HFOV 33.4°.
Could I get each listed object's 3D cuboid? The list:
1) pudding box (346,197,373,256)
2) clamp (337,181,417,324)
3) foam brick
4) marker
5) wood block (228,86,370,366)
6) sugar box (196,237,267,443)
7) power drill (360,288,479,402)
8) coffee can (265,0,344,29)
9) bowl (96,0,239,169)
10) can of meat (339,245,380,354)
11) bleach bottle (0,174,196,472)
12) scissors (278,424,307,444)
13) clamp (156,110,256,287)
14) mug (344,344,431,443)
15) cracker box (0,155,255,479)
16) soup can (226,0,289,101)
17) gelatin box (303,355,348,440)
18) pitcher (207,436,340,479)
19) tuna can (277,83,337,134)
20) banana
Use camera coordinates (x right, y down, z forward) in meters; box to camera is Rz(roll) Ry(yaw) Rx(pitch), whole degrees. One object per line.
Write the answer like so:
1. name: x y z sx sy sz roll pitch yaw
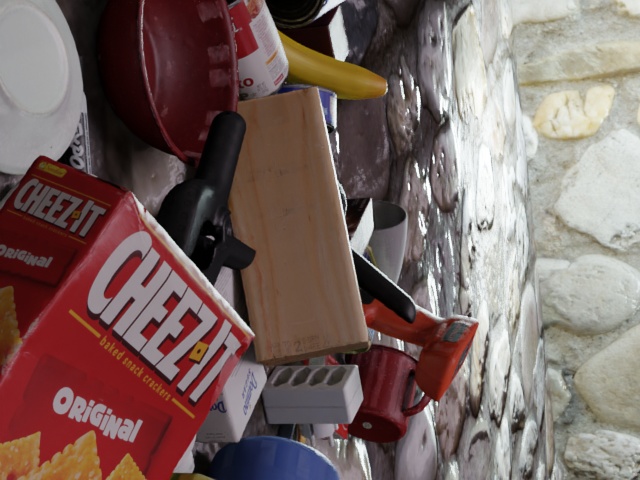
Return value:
1. pudding box: -0.003 0.000 1.024 0.113 0.090 0.039 -59 143 -60
2. clamp: -0.006 0.001 0.947 0.036 0.164 0.210 71 12 -69
3. foam brick: -0.018 -0.190 1.026 0.051 0.078 0.053 -70 152 -51
4. marker: -0.157 -0.063 0.685 0.020 0.020 0.121 -8 95 -71
5. wood block: -0.022 -0.007 0.872 0.091 0.090 0.206 67 12 -80
6. sugar box: -0.088 0.061 0.831 0.093 0.048 0.176 -64 149 -61
7. power drill: 0.045 0.081 1.013 0.184 0.188 0.057 -39 151 -58
8. coffee can: 0.002 -0.270 0.993 0.140 0.103 0.103 -41 129 -41
9. bowl: -0.114 -0.130 0.765 0.162 0.055 0.162 -3 90 -72
10. can of meat: 0.031 0.064 1.165 0.102 0.057 0.084 67 29 -44
11. bleach bottle: -0.132 0.080 0.673 0.102 0.068 0.251 -74 156 -43
12. scissors: -0.042 0.208 0.990 0.201 0.016 0.096 29 58 -68
13. clamp: -0.077 -0.020 0.720 0.171 0.039 0.120 -52 137 -73
14. mug: 0.074 0.173 1.192 0.093 0.117 0.081 51 43 -41
15. cracker box: -0.135 0.094 0.531 0.213 0.072 0.164 -59 149 -17
16. soup can: -0.071 -0.170 0.881 0.102 0.069 0.068 67 27 -47
17. gelatin box: 0.007 0.165 1.120 0.089 0.030 0.073 51 40 -60
18. pitcher: -0.059 0.265 0.784 0.149 0.145 0.242 86 10 -45
19. tuna can: -0.027 -0.117 0.974 0.086 0.086 0.034 15 74 -70
20. banana: -0.026 -0.171 0.960 0.197 0.070 0.037 32 55 -35
